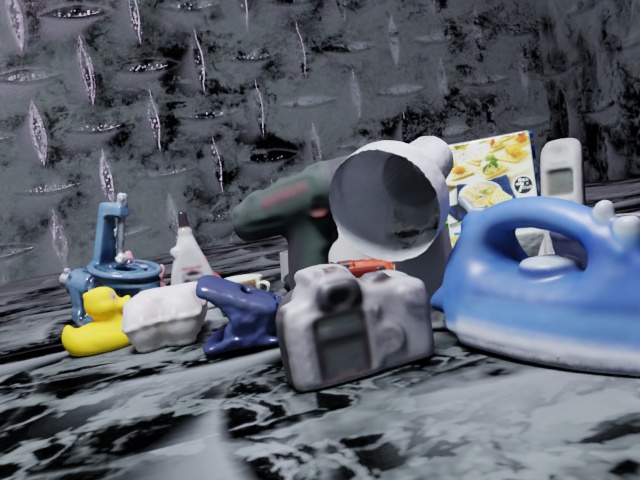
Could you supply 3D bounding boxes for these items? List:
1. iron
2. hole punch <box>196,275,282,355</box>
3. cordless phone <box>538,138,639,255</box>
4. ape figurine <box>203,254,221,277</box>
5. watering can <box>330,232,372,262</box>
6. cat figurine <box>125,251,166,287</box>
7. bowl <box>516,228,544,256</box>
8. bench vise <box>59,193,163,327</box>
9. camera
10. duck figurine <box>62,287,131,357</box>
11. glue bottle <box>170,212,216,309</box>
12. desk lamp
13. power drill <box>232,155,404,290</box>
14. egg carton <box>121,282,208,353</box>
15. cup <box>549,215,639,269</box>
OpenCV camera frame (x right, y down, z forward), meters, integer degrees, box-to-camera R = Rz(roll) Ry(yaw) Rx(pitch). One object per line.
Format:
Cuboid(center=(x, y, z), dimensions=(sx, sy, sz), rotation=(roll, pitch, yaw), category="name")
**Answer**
Cuboid(center=(0.205, 0.024, 0.494), dimensions=(0.119, 0.141, 0.257), rotation=(-12, 5, -26), category="iron")
Cuboid(center=(-0.094, 0.081, 0.696), dimensions=(0.101, 0.091, 0.108), rotation=(-9, 5, -4), category="hole punch")
Cuboid(center=(0.325, -0.032, 0.668), dimensions=(0.147, 0.185, 0.094), rotation=(-5, 7, 44), category="cordless phone")
Cuboid(center=(-0.225, 0.071, 1.075), dimensions=(0.078, 0.092, 0.076), rotation=(-9, 5, -2), category="ape figurine")
Cuboid(center=(0.053, -0.029, 1.114), dimensions=(0.173, 0.194, 0.100), rotation=(-11, 5, -25), category="watering can")
Cuboid(center=(-0.339, 0.078, 1.059), dimensions=(0.127, 0.118, 0.067), rotation=(-8, 5, 13), category="cat figurine")
Cuboid(center=(0.310, 0.012, 0.853), dimensions=(0.167, 0.075, 0.167), rotation=(-9, 5, 1), category="bowl")
Cuboid(center=(-0.369, 0.038, 0.973), dimensions=(0.207, 0.220, 0.121), rotation=(-9, 5, 5), category="bench vise")
Cuboid(center=(0.017, 0.070, 0.560), dimensions=(0.143, 0.101, 0.136), rotation=(-11, 5, -19), category="camera")
Cuboid(center=(-0.307, 0.110, 0.799), dimensions=(0.105, 0.086, 0.077), rotation=(-12, 6, -33), category="duck figurine")
Cuboid(center=(-0.224, 0.037, 0.983), dimensions=(0.078, 0.173, 0.037), rotation=(-11, 5, -22), category="glue bottle")
Cuboid(center=(0.111, -0.009, 0.640), dimensions=(0.117, 0.213, 0.204), rotation=(-6, 6, 32), category="desk lamp")
Cuboid(center=(0.007, 0.003, 0.731), dimensions=(0.229, 0.208, 0.076), rotation=(-8, 5, 14), category="power drill")
Cuboid(center=(-0.210, 0.103, 0.792), dimensions=(0.107, 0.069, 0.150), rotation=(-10, 5, -6), category="egg carton")
Cuboid(center=(0.299, 0.025, 0.581), dimensions=(0.117, 0.095, 0.092), rotation=(-8, 5, 12), category="cup")
